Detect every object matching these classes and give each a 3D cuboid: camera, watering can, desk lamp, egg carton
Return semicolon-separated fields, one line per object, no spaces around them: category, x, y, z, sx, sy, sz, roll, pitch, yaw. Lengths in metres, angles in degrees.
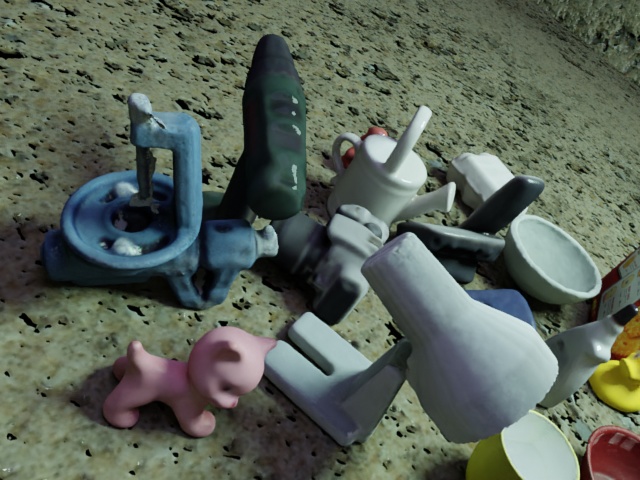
camera;0.006;0.002;0.683;0.137;0.100;0.143;30;38;-5
watering can;0.101;-0.094;0.776;0.173;0.194;0.101;21;40;-15
desk lamp;0.074;0.106;0.530;0.203;0.213;0.118;39;39;7
egg carton;0.295;-0.091;1.009;0.107;0.069;0.150;-7;53;-39

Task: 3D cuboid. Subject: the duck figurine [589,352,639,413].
duck figurine;0.443;0.190;0.802;0.105;0.086;0.077;12;43;-24

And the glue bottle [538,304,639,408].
glue bottle;0.324;0.135;0.707;0.037;0.173;0.078;22;40;-13

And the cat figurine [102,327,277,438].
cat figurine;-0.104;0.108;0.481;0.128;0.117;0.067;14;42;-23

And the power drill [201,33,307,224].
power drill;-0.076;-0.087;0.634;0.076;0.208;0.229;11;44;-26

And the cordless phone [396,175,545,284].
cordless phone;0.207;-0.032;0.792;0.148;0.185;0.094;6;46;-30

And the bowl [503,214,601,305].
bowl;0.349;0.043;0.901;0.168;0.074;0.167;19;40;-17

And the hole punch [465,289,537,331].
hole punch;0.203;0.113;0.712;0.101;0.091;0.108;18;41;-19

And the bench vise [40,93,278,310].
bench vise;-0.133;-0.035;0.530;0.208;0.219;0.121;-6;53;-39

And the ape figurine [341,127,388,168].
ape figurine;0.075;-0.136;0.884;0.078;0.092;0.076;2;48;-33
